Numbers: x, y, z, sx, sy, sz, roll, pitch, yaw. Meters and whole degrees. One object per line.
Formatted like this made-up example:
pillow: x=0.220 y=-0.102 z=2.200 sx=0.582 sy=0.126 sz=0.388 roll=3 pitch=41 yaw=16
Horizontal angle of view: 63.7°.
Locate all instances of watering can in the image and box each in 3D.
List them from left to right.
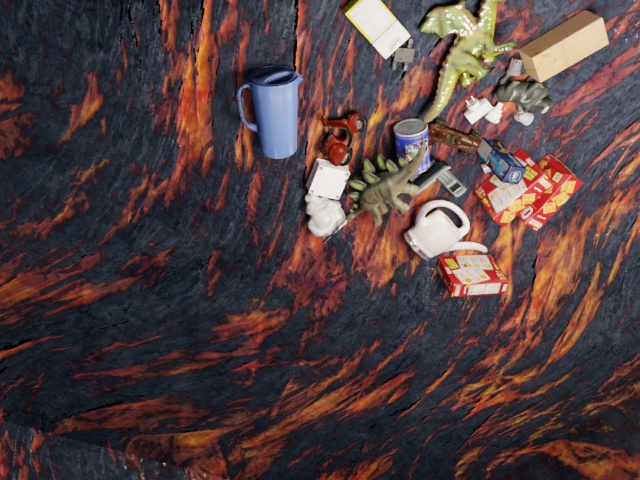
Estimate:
watering can: x=0.439 y=-0.004 z=1.826 sx=0.222 sy=0.106 sz=0.343 roll=-37 pitch=124 yaw=18

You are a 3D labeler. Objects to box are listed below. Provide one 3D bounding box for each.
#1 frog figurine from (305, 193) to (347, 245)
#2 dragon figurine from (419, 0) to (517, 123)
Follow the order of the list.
frog figurine: x=0.005 y=-0.086 z=1.709 sx=0.160 sy=0.124 sz=0.135 roll=49 pitch=121 yaw=3
dragon figurine: x=0.379 y=-0.542 z=1.441 sx=0.241 sy=0.124 sz=0.406 roll=43 pitch=108 yaw=-14
